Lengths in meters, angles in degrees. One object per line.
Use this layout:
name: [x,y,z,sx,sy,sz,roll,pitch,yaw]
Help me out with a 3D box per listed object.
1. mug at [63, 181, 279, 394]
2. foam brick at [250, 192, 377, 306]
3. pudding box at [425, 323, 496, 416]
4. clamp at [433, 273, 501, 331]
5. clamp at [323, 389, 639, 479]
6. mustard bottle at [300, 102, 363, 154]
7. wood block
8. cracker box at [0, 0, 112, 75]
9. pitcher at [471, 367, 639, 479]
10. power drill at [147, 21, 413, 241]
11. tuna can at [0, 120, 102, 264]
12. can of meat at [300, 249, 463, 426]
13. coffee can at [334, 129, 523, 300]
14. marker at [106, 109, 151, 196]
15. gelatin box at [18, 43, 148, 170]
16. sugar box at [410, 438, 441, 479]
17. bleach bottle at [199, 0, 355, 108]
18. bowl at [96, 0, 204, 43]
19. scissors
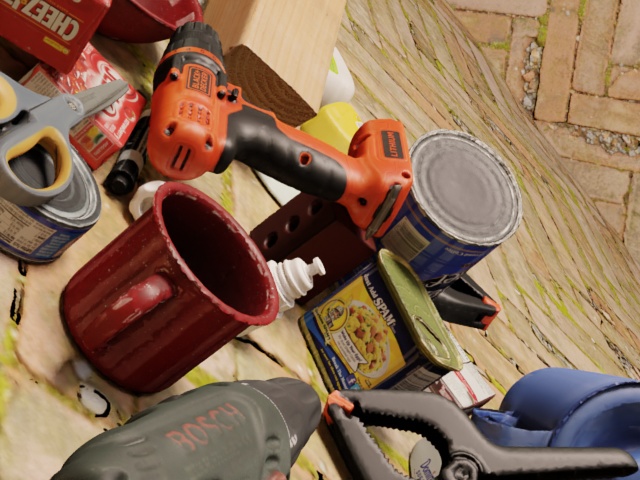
mug: [-0.085,0.032,0.563,0.093,0.082,0.117,52,19,0]
foam brick: [-0.005,0.001,0.806,0.051,0.078,0.053,39,23,-35]
pudding box: [0.097,0.111,0.904,0.090,0.039,0.113,54,17,15]
clamp: [0.084,0.022,0.971,0.171,0.039,0.120,29,32,-12]
clamp: [0.090,0.169,0.697,0.210,0.036,0.164,25,58,7]
mustard bottle: [0.058,-0.046,1.060,0.192,0.058,0.096,55,13,9]
wood block: [-0.045,-0.185,0.931,0.090,0.091,0.206,41,41,-28]
cracker box: [-0.192,-0.225,0.692,0.164,0.072,0.213,30,38,-17]
pitcher: [0.207,0.164,0.856,0.149,0.145,0.243,57,-3,0]
power drill: [-0.031,-0.082,0.765,0.187,0.057,0.184,18,34,-14]
tuna can: [-0.160,-0.031,0.578,0.086,0.034,0.086,44,21,-22]
can of meat: [0.042,0.073,0.776,0.057,0.084,0.102,26,32,-52]
coffee can: [0.080,-0.008,0.853,0.102,0.141,0.103,14,56,-22]
marker: [-0.126,-0.061,0.732,0.020,0.020,0.121,45,20,-18]
gelatin box: [-0.156,-0.096,0.708,0.073,0.030,0.089,46,20,-17]
sugar box: [0.139,0.223,0.791,0.176,0.048,0.093,42,20,-18]
bleach bottle: [-0.073,-0.205,1.043,0.250,0.068,0.102,26,33,-46]
bowl: [-0.167,-0.210,0.845,0.162,0.055,0.162,44,21,-22]
scissors: [-0.157,-0.082,0.593,0.096,0.016,0.201,45,21,-21]
